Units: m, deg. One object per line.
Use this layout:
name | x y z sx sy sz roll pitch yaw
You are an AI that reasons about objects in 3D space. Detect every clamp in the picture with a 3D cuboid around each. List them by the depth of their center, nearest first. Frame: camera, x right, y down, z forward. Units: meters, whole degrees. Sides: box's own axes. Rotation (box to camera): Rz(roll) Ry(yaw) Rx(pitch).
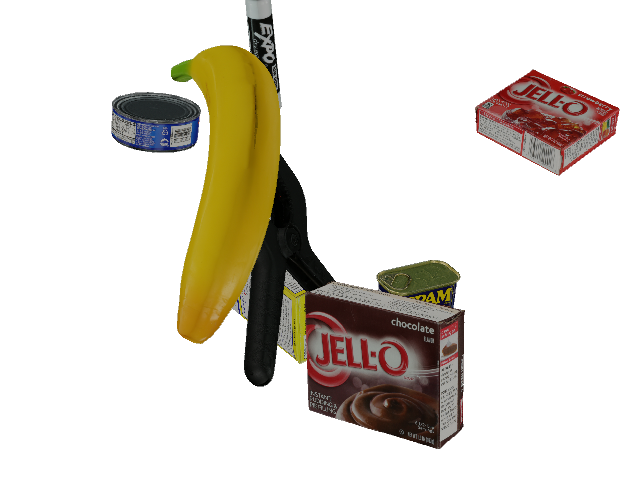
clamp | -0.030 0.005 0.916 0.036 0.210 0.164 -11 1 32

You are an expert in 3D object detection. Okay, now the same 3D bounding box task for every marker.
marker | -0.040 -0.139 0.723 0.020 0.121 0.020 -2 44 2

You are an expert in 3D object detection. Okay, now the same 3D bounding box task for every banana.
banana | -0.048 -0.041 0.551 0.037 0.198 0.070 21 -48 -28

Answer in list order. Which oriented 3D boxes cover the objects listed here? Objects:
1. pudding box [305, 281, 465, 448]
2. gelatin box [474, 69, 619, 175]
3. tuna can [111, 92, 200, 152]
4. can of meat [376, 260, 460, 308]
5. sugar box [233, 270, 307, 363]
pudding box | 0.043 0.082 0.730 0.114 0.090 0.039 9 20 34
gelatin box | 0.181 -0.097 0.858 0.073 0.030 0.089 -33 49 -27
tuna can | -0.161 -0.115 1.041 0.086 0.034 0.086 6 25 -3
can of meat | 0.117 0.080 1.315 0.101 0.084 0.057 -12 31 -26
sugar box | -0.061 0.052 1.178 0.048 0.093 0.176 -22 39 -29
